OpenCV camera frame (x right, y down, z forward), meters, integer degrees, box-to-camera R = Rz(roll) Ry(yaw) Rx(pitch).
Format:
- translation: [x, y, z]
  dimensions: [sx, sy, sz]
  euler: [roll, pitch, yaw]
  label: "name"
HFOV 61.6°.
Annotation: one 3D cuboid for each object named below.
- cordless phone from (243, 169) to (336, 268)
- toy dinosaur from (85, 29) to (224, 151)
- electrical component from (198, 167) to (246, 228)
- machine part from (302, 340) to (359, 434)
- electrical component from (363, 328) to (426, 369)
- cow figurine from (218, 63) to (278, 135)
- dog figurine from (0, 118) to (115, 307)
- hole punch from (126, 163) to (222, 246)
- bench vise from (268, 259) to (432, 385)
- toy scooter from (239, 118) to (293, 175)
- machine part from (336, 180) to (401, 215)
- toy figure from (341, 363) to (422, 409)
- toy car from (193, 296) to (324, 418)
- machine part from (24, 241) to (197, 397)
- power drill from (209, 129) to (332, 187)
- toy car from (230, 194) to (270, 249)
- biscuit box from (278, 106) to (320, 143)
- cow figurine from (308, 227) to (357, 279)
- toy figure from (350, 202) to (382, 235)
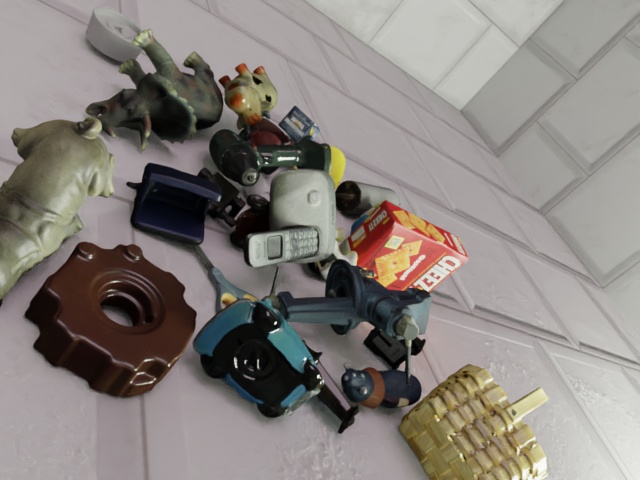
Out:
- translation: [-0.056, -0.033, 0.801]
  dimensions: [0.184, 0.089, 0.146]
  euler: [-11, 103, -57]
  label: "cordless phone"
- translation: [-0.249, -0.261, 0.997]
  dimensions: [0.192, 0.131, 0.405]
  euler: [58, 23, 1]
  label: "toy dinosaur"
- translation: [-0.170, -0.072, 0.900]
  dimensions: [0.102, 0.045, 0.078]
  euler: [36, 56, -7]
  label: "electrical component"
- translation: [-0.002, 0.197, 0.738]
  dimensions: [0.139, 0.039, 0.084]
  euler: [48, 22, 15]
  label: "machine part"
- translation: [0.113, 0.155, 0.911]
  dimensions: [0.119, 0.075, 0.048]
  euler: [49, 27, 3]
  label: "electrical component"
- translation: [-0.139, -0.284, 1.080]
  dimensions: [0.127, 0.085, 0.195]
  euler: [56, 19, -5]
  label: "cow figurine"
- translation: [-0.295, -0.035, 0.548]
  dimensions: [0.121, 0.172, 0.191]
  euler: [22, 25, -15]
  label: "dog figurine"
- translation: [-0.207, -0.069, 0.782]
  dimensions: [0.142, 0.092, 0.116]
  euler: [14, 32, -21]
  label: "hole punch"
- translation: [0.038, 0.103, 0.818]
  dimensions: [0.240, 0.128, 0.224]
  euler: [2, 25, -21]
  label: "bench vise"
- translation: [-0.117, -0.207, 1.128]
  dimensions: [0.135, 0.075, 0.184]
  euler: [44, 24, 4]
  label: "toy scooter"
- translation: [0.112, -0.094, 1.267]
  dimensions: [0.243, 0.079, 0.079]
  euler: [2, 47, -50]
  label: "machine part"
- translation: [0.088, 0.220, 0.799]
  dimensions: [0.154, 0.057, 0.064]
  euler: [15, -2, -36]
  label: "toy figure"
- translation: [-0.071, 0.135, 0.670]
  dimensions: [0.161, 0.109, 0.103]
  euler: [45, 9, -15]
  label: "toy car"
- translation: [-0.222, 0.081, 0.593]
  dimensions: [0.179, 0.056, 0.179]
  euler: [32, 30, -21]
  label: "machine part"
- translation: [-0.086, -0.138, 0.947]
  dimensions: [0.207, 0.085, 0.232]
  euler: [-9, 27, -28]
  label: "power drill"
- translation: [-0.085, -0.043, 0.916]
  dimensions: [0.053, 0.089, 0.202]
  euler: [39, 27, 18]
  label: "toy car"
- translation: [-0.044, -0.261, 1.253]
  dimensions: [0.063, 0.059, 0.203]
  euler: [42, 8, -1]
  label: "biscuit box"
- translation: [-0.003, -0.002, 0.996]
  dimensions: [0.098, 0.068, 0.167]
  euler: [12, 38, -35]
  label: "cow figurine"
- translation: [0.114, -0.015, 1.153]
  dimensions: [0.089, 0.082, 0.180]
  euler: [60, 19, -7]
  label: "toy figure"
